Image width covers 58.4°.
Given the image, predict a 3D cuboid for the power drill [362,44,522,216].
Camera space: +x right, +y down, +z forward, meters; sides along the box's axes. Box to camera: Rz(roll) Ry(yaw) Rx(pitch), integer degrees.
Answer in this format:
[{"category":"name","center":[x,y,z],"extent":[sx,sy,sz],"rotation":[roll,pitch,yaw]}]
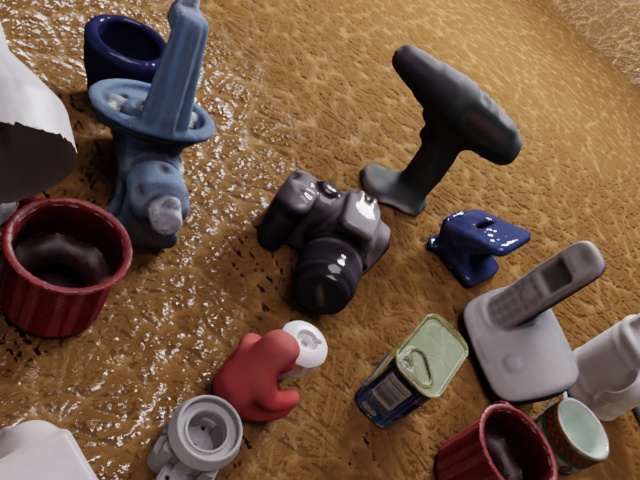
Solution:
[{"category":"power drill","center":[0.149,-0.136,0.784],"extent":[0.230,0.208,0.075],"rotation":[18,44,-22]}]

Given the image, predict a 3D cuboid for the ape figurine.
[{"category":"ape figurine","center":[-0.048,0.111,0.496],"extent":[0.076,0.092,0.077],"rotation":[3,51,-35]}]

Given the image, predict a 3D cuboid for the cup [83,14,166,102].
[{"category":"cup","center":[-0.212,-0.183,0.647],"extent":[0.118,0.095,0.091],"rotation":[22,43,-19]}]

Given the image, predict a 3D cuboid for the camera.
[{"category":"camera","center":[0.006,0.002,0.631],"extent":[0.143,0.100,0.137],"rotation":[31,40,-9]}]

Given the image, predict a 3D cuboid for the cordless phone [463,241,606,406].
[{"category":"cordless phone","center":[0.266,0.097,0.671],"extent":[0.094,0.185,0.147],"rotation":[8,48,-31]}]

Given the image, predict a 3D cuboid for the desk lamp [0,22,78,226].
[{"category":"desk lamp","center":[-0.273,-0.089,0.421],"extent":[0.118,0.213,0.203],"rotation":[-9,59,-41]}]

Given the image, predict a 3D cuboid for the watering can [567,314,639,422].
[{"category":"watering can","center":[0.415,0.141,0.734],"extent":[0.101,0.193,0.173],"rotation":[30,40,-10]}]

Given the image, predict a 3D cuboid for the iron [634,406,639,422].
[{"category":"iron","center":[0.543,0.278,0.742],"extent":[0.119,0.141,0.258],"rotation":[-14,62,-44]}]

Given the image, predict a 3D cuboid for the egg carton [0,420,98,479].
[{"category":"egg carton","center":[-0.177,0.188,0.345],"extent":[0.107,0.069,0.150],"rotation":[-23,68,-46]}]

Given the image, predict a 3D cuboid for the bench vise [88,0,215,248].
[{"category":"bench vise","center":[-0.136,-0.109,0.537],"extent":[0.122,0.219,0.207],"rotation":[-11,60,-42]}]

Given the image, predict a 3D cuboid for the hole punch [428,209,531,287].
[{"category":"hole punch","center":[0.225,-0.003,0.807],"extent":[0.109,0.091,0.101],"rotation":[-21,67,-46]}]
